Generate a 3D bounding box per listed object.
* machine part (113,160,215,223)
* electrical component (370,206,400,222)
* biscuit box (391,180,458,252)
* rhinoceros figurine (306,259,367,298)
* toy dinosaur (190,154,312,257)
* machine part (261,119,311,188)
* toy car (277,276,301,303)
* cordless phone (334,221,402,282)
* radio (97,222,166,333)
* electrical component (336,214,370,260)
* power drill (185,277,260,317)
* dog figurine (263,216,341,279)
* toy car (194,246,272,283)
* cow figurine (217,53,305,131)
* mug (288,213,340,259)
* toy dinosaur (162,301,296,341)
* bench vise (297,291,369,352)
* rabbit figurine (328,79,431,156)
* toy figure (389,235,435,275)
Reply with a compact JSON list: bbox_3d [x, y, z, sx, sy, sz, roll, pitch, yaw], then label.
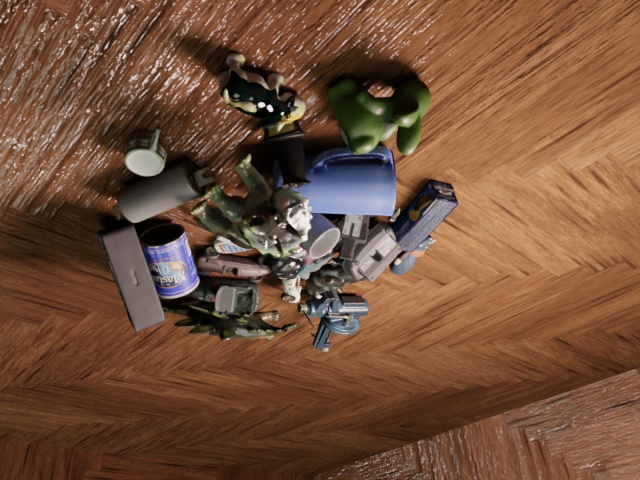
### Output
[{"bbox_3d":[-0.321,-0.097,1.089,0.243,0.079,0.079,-18,143,18],"label":"machine part"},{"bbox_3d":[0.134,-0.077,1.213,0.078,0.045,0.102,-26,141,23],"label":"electrical component"},{"bbox_3d":[0.235,-0.051,1.253,0.063,0.059,0.202,10,141,-23],"label":"biscuit box"},{"bbox_3d":[0.048,0.095,1.427,0.190,0.073,0.112,-20,153,15],"label":"rhinoceros figurine"},{"bbox_3d":[-0.140,-0.037,1.050,0.192,0.131,0.405,47,160,-8],"label":"toy dinosaur"},{"bbox_3d":[-0.060,-0.162,0.996,0.084,0.139,0.039,-16,175,9],"label":"machine part"},{"bbox_3d":[-0.079,0.093,1.396,0.056,0.073,0.201,-2,145,0],"label":"toy car"},{"bbox_3d":[0.104,0.023,1.303,0.146,0.184,0.088,-46,103,-7],"label":"cordless phone"},{"bbox_3d":[-0.416,0.076,1.179,0.073,0.229,0.131,-19,-165,-24],"label":"radio"},{"bbox_3d":[0.068,-0.015,1.164,0.075,0.119,0.048,9,175,0],"label":"electrical component"},{"bbox_3d":[-0.254,0.139,1.360,0.232,0.086,0.207,7,176,-25],"label":"power drill"},{"bbox_3d":[-0.003,-0.004,1.236,0.219,0.108,0.191,-34,157,27],"label":"dog figurine"},{"bbox_3d":[-0.216,0.067,1.360,0.202,0.053,0.089,12,138,-22],"label":"toy car"},{"bbox_3d":[-0.091,-0.236,0.910,0.167,0.098,0.068,20,131,-32],"label":"cow figurine"},{"bbox_3d":[-0.031,-0.017,1.128,0.109,0.107,0.080,-38,150,-9],"label":"mug"},{"bbox_3d":[-0.281,0.210,1.452,0.472,0.105,0.198,2,172,26],"label":"toy dinosaur"},{"bbox_3d":[0.025,0.240,1.562,0.223,0.129,0.240,-6,131,-34],"label":"bench vise"},{"bbox_3d":[0.118,-0.226,0.933,0.170,0.159,0.121,-25,133,0],"label":"rabbit figurine"},{"bbox_3d":[0.231,0.030,1.369,0.058,0.064,0.154,38,132,3],"label":"toy figure"}]
